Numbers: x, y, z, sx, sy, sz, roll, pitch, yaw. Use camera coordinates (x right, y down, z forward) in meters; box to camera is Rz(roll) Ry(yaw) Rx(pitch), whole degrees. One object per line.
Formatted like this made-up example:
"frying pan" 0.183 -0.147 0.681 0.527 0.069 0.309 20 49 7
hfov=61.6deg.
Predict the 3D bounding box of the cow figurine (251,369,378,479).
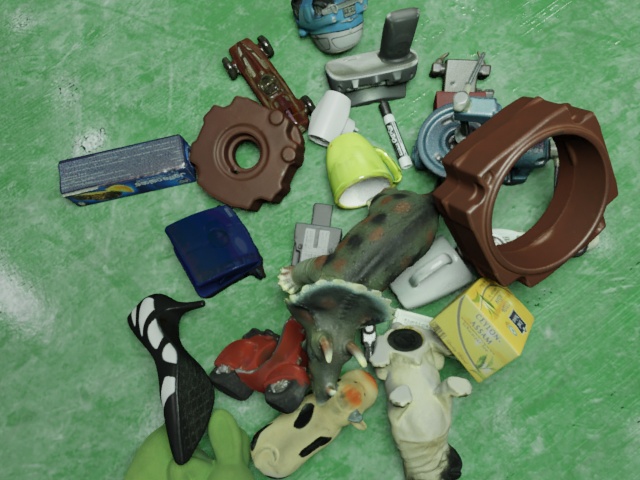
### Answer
"cow figurine" -0.007 0.241 0.721 0.195 0.127 0.085 -36 80 -3

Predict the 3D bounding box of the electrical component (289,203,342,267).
"electrical component" -0.002 -0.002 0.820 0.075 0.047 0.119 12 79 5

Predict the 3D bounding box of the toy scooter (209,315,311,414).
"toy scooter" -0.068 0.160 0.745 0.184 0.075 0.135 -3 50 45

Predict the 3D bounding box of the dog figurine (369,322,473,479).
"dog figurine" 0.129 0.228 0.732 0.121 0.190 0.172 -2 32 4

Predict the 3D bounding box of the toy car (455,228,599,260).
"toy car" 0.300 0.006 0.788 0.202 0.073 0.056 -3 80 2

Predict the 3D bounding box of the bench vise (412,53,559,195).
"bench vise" 0.232 -0.141 0.754 0.224 0.240 0.129 14 80 22

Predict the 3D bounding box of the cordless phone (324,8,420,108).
"cordless phone" 0.080 -0.281 0.813 0.147 0.184 0.088 -10 81 0

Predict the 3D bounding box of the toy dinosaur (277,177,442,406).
"toy dinosaur" 0.082 0.012 0.701 0.131 0.192 0.405 48 69 -15

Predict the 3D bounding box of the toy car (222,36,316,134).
"toy car" -0.086 -0.254 0.884 0.089 0.053 0.202 -32 78 -2

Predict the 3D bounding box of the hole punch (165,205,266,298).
"hole punch" -0.159 0.012 0.806 0.116 0.092 0.142 -32 73 -9

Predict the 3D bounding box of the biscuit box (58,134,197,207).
"biscuit box" -0.303 -0.109 0.855 0.203 0.059 0.063 -12 75 1

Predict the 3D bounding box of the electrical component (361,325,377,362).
"electrical component" 0.070 0.129 0.775 0.021 0.063 0.094 -2 75 3

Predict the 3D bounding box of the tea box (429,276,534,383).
"tea box" 0.220 0.107 0.716 0.098 0.169 0.068 49 115 11

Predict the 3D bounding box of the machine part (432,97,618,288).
"machine part" 0.259 -0.056 0.667 0.201 0.087 0.200 -37 121 -3

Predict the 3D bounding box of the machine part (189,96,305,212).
"machine part" -0.114 -0.132 0.830 0.180 0.056 0.179 1 93 12

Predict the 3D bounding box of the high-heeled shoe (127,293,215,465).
"high-heeled shoe" -0.223 0.181 0.737 0.145 0.086 0.249 -17 52 21

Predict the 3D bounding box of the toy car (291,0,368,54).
"toy car" 0.026 -0.358 0.872 0.109 0.162 0.102 -26 121 -10

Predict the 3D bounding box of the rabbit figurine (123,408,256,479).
"rabbit figurine" -0.151 0.316 0.718 0.170 0.121 0.159 13 55 21

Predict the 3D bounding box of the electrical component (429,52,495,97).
"electrical component" 0.231 -0.267 0.876 0.102 0.045 0.078 -2 105 5

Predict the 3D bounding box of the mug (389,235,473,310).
"mug" 0.154 0.055 0.772 0.107 0.109 0.081 -36 79 7
